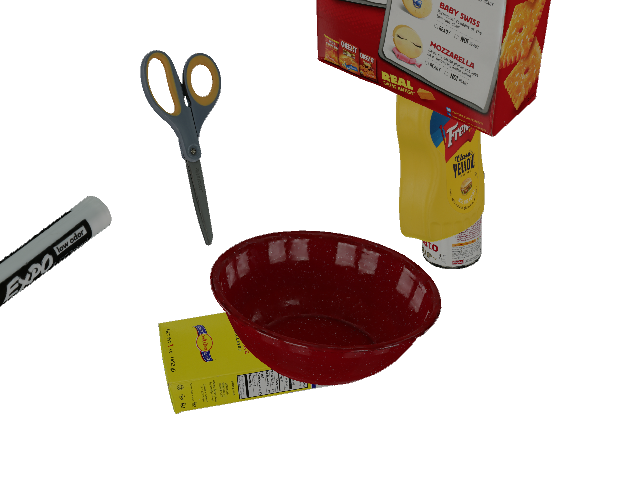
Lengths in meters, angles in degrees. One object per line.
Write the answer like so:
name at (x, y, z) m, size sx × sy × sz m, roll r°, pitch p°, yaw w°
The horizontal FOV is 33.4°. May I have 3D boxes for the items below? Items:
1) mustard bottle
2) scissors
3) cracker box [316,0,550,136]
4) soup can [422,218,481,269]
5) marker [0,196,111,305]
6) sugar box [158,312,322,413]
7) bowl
mustard bottle at (0.105, -0.102, 0.931) m, size 0.058 × 0.192 × 0.096 m, roll 16°, pitch 32°, yaw 39°
scissors at (-0.121, -0.105, 1.099) m, size 0.096 × 0.202 × 0.016 m, roll -31°, pitch 14°, yaw -31°
cracker box at (0.078, -0.200, 0.742) m, size 0.164 × 0.214 × 0.072 m, roll 29°, pitch 51°, yaw 28°
soup can at (0.144, -0.028, 1.167) m, size 0.068 × 0.102 × 0.068 m, roll -3°, pitch 33°, yaw 2°
marker at (-0.151, 0.016, 0.525) m, size 0.020 × 0.020 × 0.120 m, roll 0°, pitch 32°, yaw 41°
sugar box at (-0.061, 0.105, 1.015) m, size 0.176 × 0.048 × 0.093 m, roll -12°, pitch 37°, yaw -7°
bowl at (0.002, 0.053, 0.752) m, size 0.162 × 0.055 × 0.162 m, roll 5°, pitch 28°, yaw -3°
